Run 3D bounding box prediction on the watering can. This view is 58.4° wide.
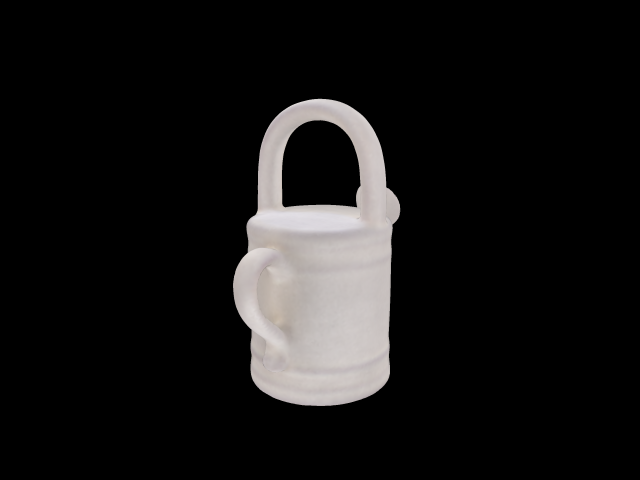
[{"bbox_3d":[0.002,0.001,0.401,0.100,0.194,0.173,2,14,10],"label":"watering can"}]
